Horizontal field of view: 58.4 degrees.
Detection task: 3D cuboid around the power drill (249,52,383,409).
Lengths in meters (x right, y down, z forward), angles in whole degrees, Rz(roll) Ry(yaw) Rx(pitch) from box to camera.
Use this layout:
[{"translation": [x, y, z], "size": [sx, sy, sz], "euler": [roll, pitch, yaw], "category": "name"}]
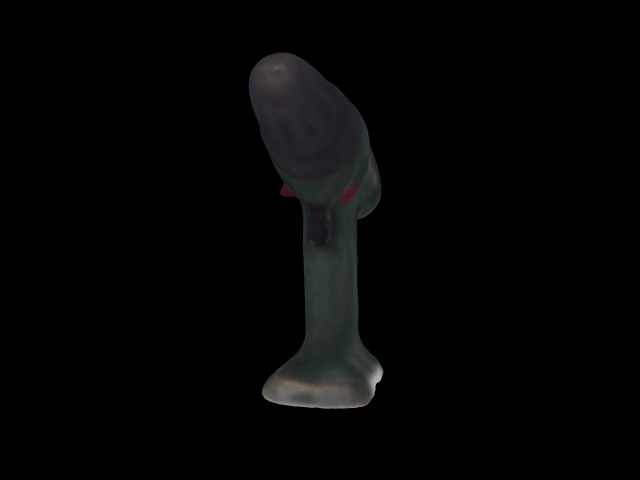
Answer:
[{"translation": [0.004, 0.001, 0.400], "size": [0.075, 0.208, 0.230], "euler": [0, 2, 12], "category": "power drill"}]
